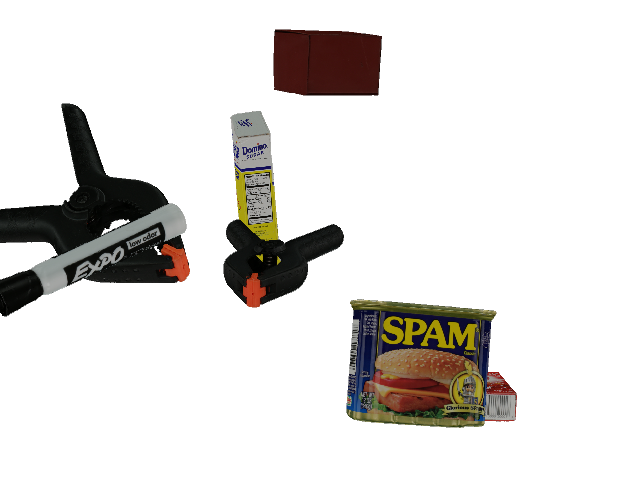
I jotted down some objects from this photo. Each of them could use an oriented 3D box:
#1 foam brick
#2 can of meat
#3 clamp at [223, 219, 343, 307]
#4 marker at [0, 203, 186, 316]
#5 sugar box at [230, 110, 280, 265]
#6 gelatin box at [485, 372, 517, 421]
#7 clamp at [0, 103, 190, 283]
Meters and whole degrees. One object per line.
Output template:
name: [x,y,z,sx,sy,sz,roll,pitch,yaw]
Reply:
foam brick: [0.006,-0.150,0.900,0.078,0.051,0.053,-6,17,-35]
can of meat: [0.070,0.088,0.759,0.102,0.084,0.057,6,-5,-10]
clamp: [-0.056,0.016,1.030,0.120,0.039,0.171,1,18,19]
marker: [-0.127,0.010,0.582,0.120,0.020,0.020,-27,16,-34]
sugar box: [-0.081,-0.061,1.311,0.048,0.176,0.093,-9,25,-7]
gelatin box: [0.132,0.145,1.001,0.089,0.030,0.073,1,8,-3]
clamp: [-0.182,-0.030,0.844,0.210,0.164,0.036,20,-33,22]
